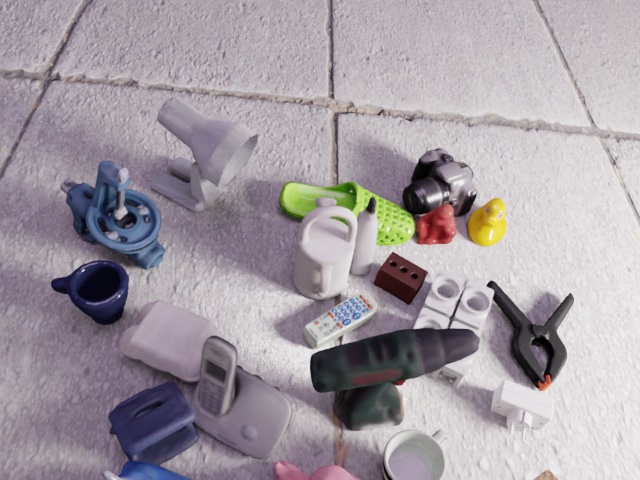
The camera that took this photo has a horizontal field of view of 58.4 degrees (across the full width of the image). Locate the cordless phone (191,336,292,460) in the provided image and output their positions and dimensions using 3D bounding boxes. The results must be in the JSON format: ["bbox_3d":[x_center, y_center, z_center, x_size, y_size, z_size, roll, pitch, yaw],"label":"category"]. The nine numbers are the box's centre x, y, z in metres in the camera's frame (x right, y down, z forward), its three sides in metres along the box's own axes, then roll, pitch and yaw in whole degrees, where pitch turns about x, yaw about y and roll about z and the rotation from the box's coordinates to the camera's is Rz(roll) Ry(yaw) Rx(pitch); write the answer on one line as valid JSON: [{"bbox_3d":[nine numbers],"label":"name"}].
[{"bbox_3d":[-0.109,0.214,0.796,0.147,0.185,0.094,23,51,11],"label":"cordless phone"}]

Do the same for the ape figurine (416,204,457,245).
[{"bbox_3d":[0.232,-0.034,1.110,0.077,0.092,0.076,34,54,19],"label":"ape figurine"}]

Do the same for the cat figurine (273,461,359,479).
[{"bbox_3d":[-0.008,0.328,0.761,0.127,0.118,0.067,21,51,9],"label":"cat figurine"}]

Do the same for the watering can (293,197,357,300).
[{"bbox_3d":[0.007,0.003,0.980,0.101,0.194,0.172,-14,54,-19],"label":"watering can"}]

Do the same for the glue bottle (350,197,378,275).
[{"bbox_3d":[0.080,-0.015,1.020,0.037,0.173,0.078,-1,51,-8],"label":"glue bottle"}]

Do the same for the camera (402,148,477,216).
[{"bbox_3d":[0.233,-0.117,1.172,0.137,0.101,0.143,-20,56,-22],"label":"camera"}]

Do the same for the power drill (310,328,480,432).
[{"bbox_3d":[0.095,0.197,0.824,0.230,0.208,0.075,-5,51,-12],"label":"power drill"}]

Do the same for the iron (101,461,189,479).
[{"bbox_3d":[-0.153,0.350,0.707,0.258,0.141,0.119,17,51,6],"label":"iron"}]

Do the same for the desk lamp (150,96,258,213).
[{"bbox_3d":[-0.221,-0.152,1.063,0.203,0.213,0.118,26,52,13],"label":"desk lamp"}]

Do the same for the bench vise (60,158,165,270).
[{"bbox_3d":[-0.364,-0.056,0.959,0.207,0.220,0.121,15,50,5],"label":"bench vise"}]

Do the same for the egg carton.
[{"bbox_3d":[-0.230,0.159,0.899,0.150,0.069,0.107,20,51,8],"label":"egg carton"}]

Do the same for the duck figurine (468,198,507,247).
[{"bbox_3d":[0.343,-0.049,1.142,0.077,0.086,0.105,25,52,12],"label":"duck figurine"}]

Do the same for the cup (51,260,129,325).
[{"bbox_3d":[-0.362,0.093,0.918,0.118,0.095,0.091,3,50,-6],"label":"cup"}]

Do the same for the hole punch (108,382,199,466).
[{"bbox_3d":[-0.237,0.255,0.806,0.109,0.091,0.101,-25,58,-26],"label":"hole punch"}]
